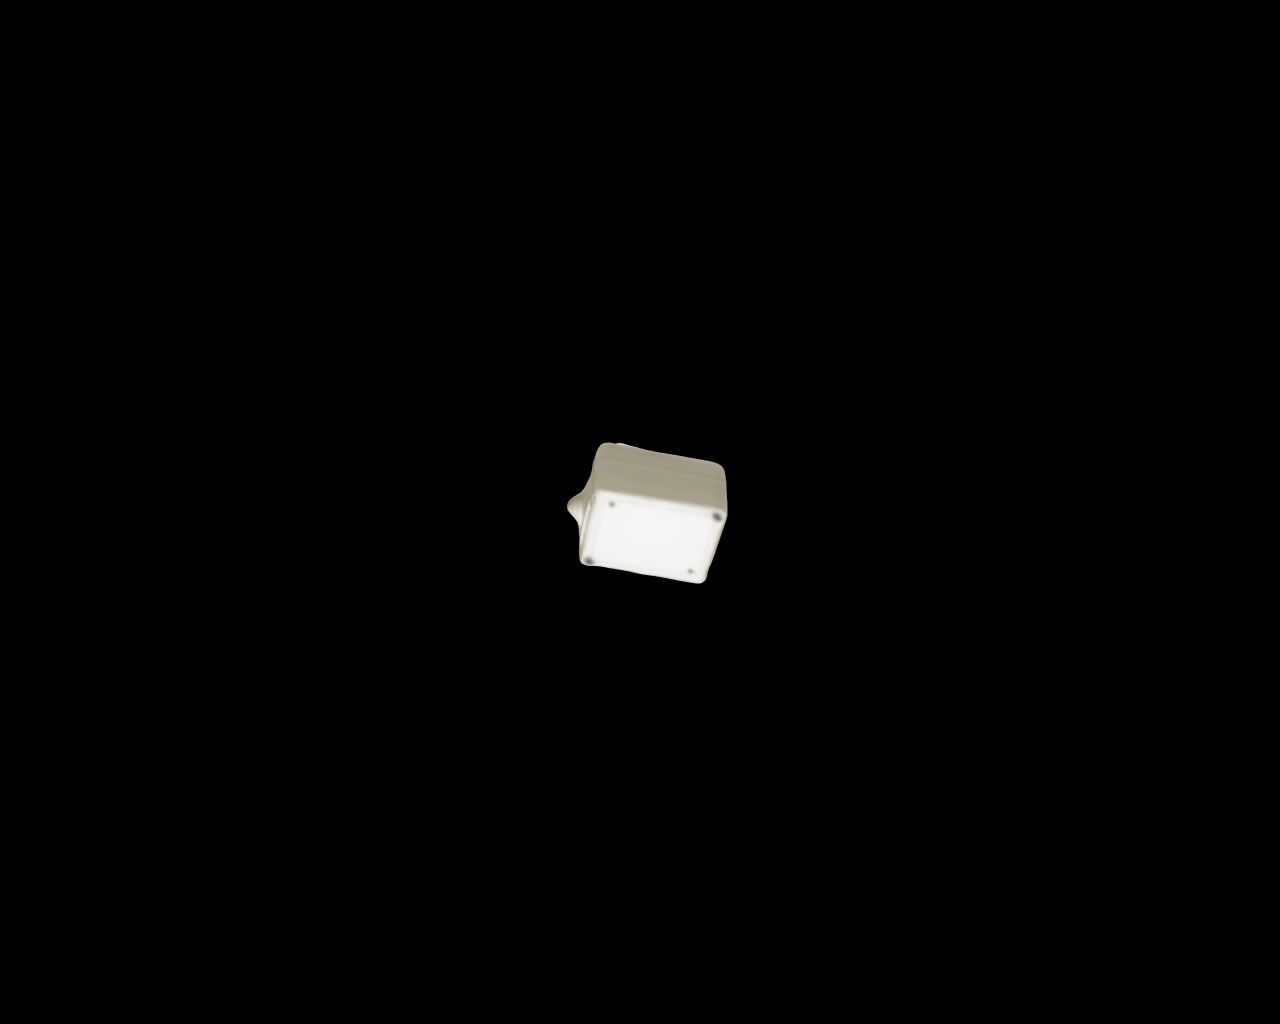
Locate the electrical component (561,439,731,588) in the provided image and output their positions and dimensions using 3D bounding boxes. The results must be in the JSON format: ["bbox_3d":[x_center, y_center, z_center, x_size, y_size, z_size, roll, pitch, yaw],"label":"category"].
[{"bbox_3d":[0.001,-0.003,0.650,0.096,0.061,0.061,10,37,-8],"label":"electrical component"}]
